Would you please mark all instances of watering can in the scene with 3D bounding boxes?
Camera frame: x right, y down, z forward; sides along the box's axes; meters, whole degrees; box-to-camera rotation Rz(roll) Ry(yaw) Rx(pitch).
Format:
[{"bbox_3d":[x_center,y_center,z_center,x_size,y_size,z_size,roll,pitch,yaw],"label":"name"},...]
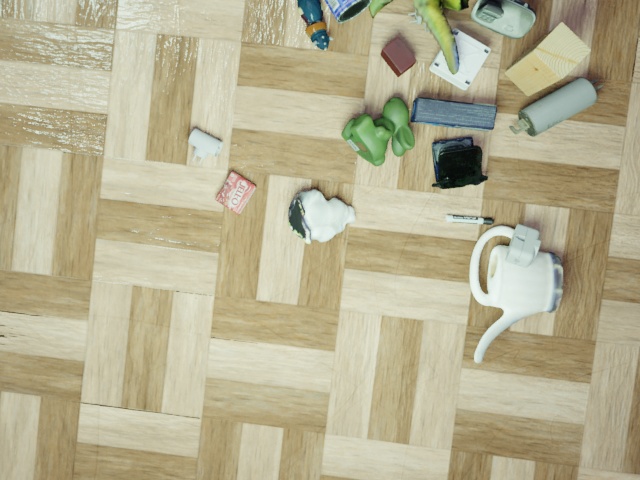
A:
[{"bbox_3d":[0.479,0.135,1.266,0.224,0.352,0.102,7,-17,4],"label":"watering can"}]

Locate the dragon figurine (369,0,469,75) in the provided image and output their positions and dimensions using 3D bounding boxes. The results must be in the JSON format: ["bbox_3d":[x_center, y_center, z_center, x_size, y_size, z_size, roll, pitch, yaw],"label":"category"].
[{"bbox_3d":[0.222,-0.601,1.249,0.243,0.407,0.123,5,11,39],"label":"dragon figurine"}]

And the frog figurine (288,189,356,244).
[{"bbox_3d":[0.004,-0.066,1.311,0.161,0.138,0.121,-19,-6,-32],"label":"frog figurine"}]
